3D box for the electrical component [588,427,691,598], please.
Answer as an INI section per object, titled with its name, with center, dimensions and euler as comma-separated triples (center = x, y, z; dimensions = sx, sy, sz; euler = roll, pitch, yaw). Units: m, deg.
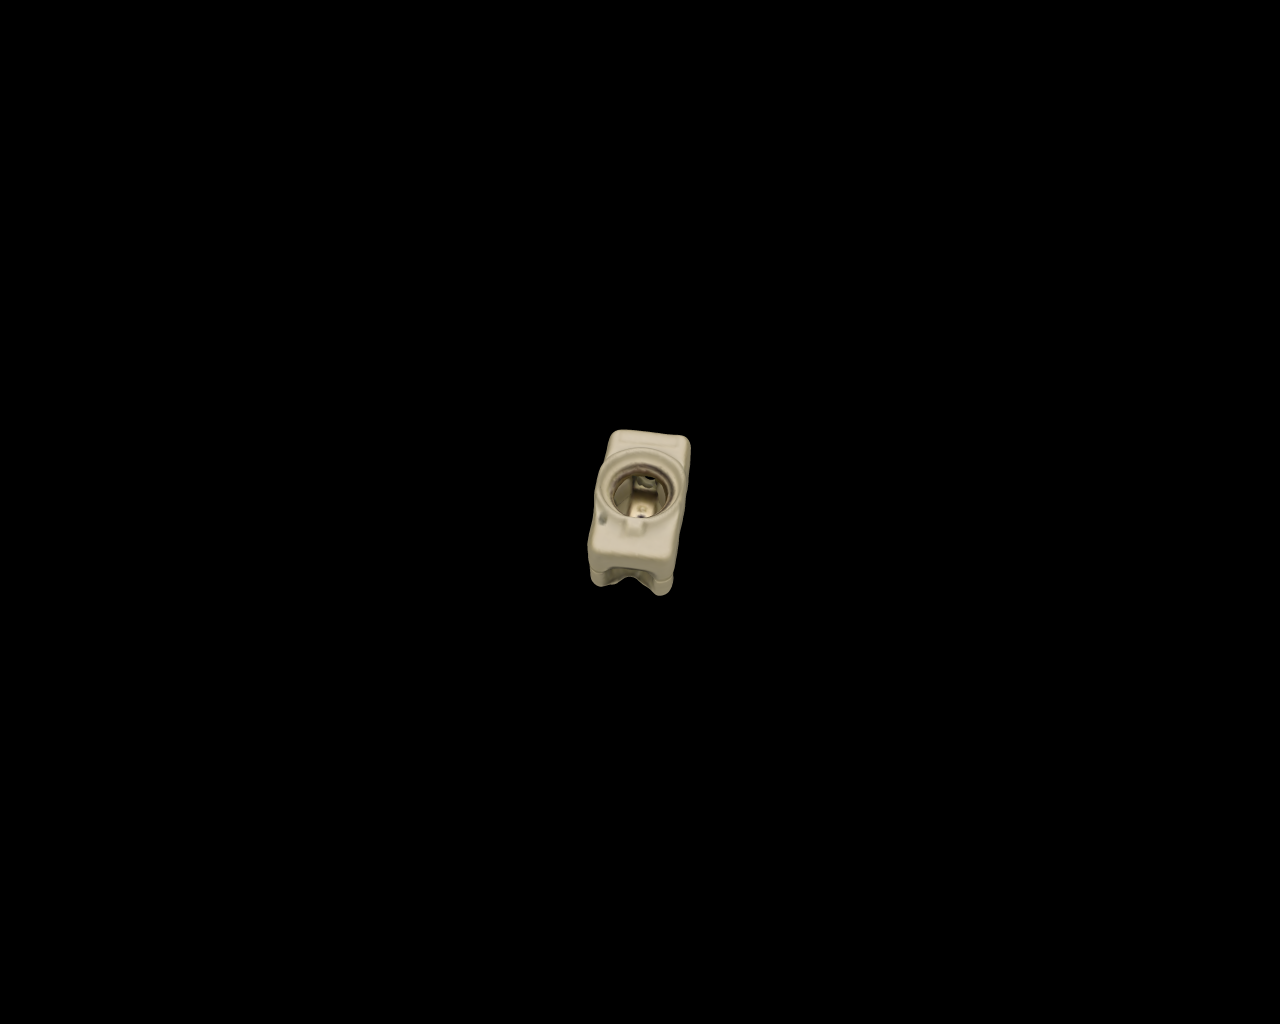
[electrical component]
center = 0.001, -0.003, 0.650
dimensions = 0.050, 0.090, 0.055
euler = 7, -32, 5
